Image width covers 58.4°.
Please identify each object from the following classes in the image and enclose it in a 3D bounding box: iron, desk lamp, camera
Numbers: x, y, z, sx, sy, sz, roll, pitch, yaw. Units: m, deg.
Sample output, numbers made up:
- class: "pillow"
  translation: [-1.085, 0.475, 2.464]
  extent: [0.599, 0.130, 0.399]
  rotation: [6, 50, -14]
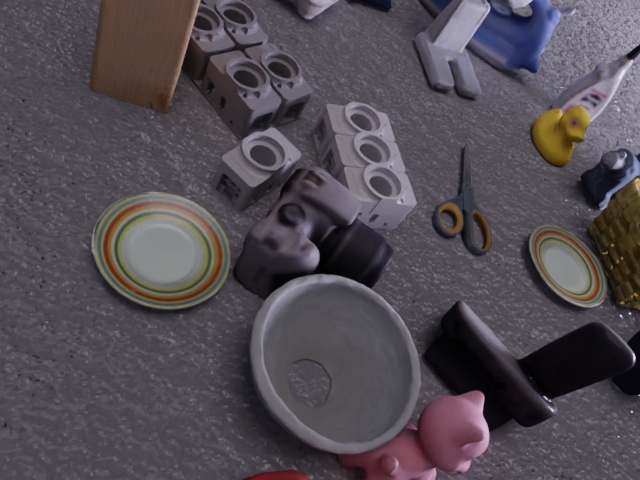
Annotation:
- class: "iron"
  translation: [0.317, -0.422, 1.030]
  extent: [0.258, 0.141, 0.119]
  rotation: [33, 49, -4]
- class: "desk lamp"
  translation: [0.250, -0.377, 0.916]
  extent: [0.118, 0.213, 0.203]
  rotation: [5, 56, -25]
- class: "camera"
  translation: [0.005, 0.002, 0.598]
  extent: [0.137, 0.100, 0.143]
  rotation: [35, 49, -2]

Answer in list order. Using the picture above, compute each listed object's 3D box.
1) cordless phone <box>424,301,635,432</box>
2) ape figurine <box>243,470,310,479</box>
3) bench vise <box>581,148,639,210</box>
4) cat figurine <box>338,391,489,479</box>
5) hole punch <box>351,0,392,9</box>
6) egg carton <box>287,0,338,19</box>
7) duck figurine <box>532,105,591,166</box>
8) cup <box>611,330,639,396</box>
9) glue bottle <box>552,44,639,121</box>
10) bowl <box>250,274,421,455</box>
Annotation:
- class: "cordless phone"
  translation: [0.208, 0.105, 0.579]
  extent: [0.147, 0.185, 0.094]
  rotation: [47, 50, 8]
- class: "ape figurine"
  translation: [-0.025, 0.211, 0.443]
  extent: [0.076, 0.092, 0.077]
  rotation: [-22, 70, -37]
- class: "bench vise"
  translation: [0.541, -0.123, 0.891]
  extent: [0.208, 0.219, 0.121]
  rotation: [-19, 68, -36]
- class: "cat figurine"
  translation: [0.095, 0.183, 0.509]
  extent: [0.128, 0.117, 0.067]
  rotation: [-10, 63, -33]
- class: "hole punch"
  translation: [0.091, -0.462, 0.971]
  extent: [0.101, 0.091, 0.108]
  rotation: [7, 56, -24]
- class: "egg carton"
  translation: [-0.036, -0.415, 0.885]
  extent: [0.150, 0.069, 0.107]
  rotation: [37, 49, 0]
- class: "duck figurine"
  translation: [0.408, -0.188, 0.953]
  extent: [0.078, 0.086, 0.104]
  rotation: [15, 53, -18]
- class: "cup"
  translation: [0.417, 0.147, 0.721]
  extent: [0.091, 0.095, 0.118]
  rotation: [40, 49, 2]
- class: "glue bottle"
  translation: [0.492, -0.274, 1.000]
  extent: [0.078, 0.173, 0.037]
  rotation: [17, 52, -17]
- class: "bowl"
  translation: [0.005, 0.120, 0.533]
  extent: [0.168, 0.074, 0.167]
  rotation: [14, 53, -19]
